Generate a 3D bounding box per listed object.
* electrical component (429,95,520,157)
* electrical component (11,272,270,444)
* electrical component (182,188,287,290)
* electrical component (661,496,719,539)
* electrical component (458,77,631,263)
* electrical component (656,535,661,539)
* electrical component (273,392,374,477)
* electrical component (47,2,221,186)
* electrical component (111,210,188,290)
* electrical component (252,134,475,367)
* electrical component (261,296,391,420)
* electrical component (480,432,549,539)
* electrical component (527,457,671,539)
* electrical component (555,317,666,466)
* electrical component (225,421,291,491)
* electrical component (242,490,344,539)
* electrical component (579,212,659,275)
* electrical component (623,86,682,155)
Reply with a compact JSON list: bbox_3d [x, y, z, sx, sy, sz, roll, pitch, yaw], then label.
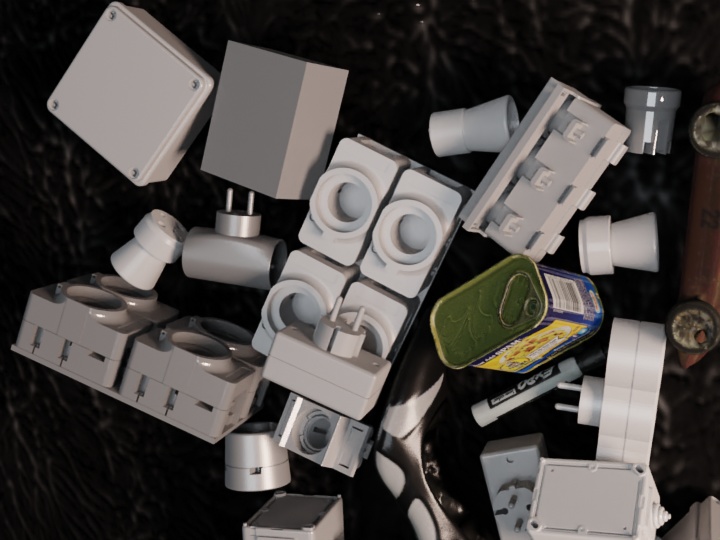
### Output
[{"bbox_3d":[0.086,-0.107,0.822,0.065,0.044,0.044,-5,97,22],"label":"electrical component"},{"bbox_3d":[-0.172,0.064,0.887,0.186,0.105,0.060,23,104,12],"label":"electrical component"},{"bbox_3d":[-0.101,-0.027,0.885,0.077,0.043,0.079,9,101,14],"label":"electrical component"},{"bbox_3d":[0.263,0.224,0.782,0.078,0.113,0.057,41,110,7],"label":"electrical component"},{"bbox_3d":[0.137,-0.069,0.787,0.063,0.079,0.121,41,109,26],"label":"electrical component"},{"bbox_3d":[0.200,0.198,0.823,0.062,0.043,0.043,23,107,46],"label":"electrical component"},{"bbox_3d":[-0.025,0.134,0.871,0.081,0.064,0.042,20,85,33],"label":"electrical component"},{"bbox_3d":[-0.182,-0.144,0.884,0.109,0.056,0.108,40,106,7],"label":"electrical component"},{"bbox_3d":[-0.176,-0.017,0.908,0.045,0.045,0.055,45,107,6],"label":"electrical component"},{"bbox_3d":[0.000,0.000,0.851,0.105,0.060,0.186,27,105,11],"label":"electrical component"},{"bbox_3d":[-0.019,0.058,0.807,0.083,0.047,0.075,23,104,12],"label":"electrical component"},{"bbox_3d":[0.125,0.179,0.834,0.047,0.076,0.083,-13,94,17],"label":"electrical component"},{"bbox_3d":[0.178,0.179,0.779,0.096,0.061,0.061,-1,141,27],"label":"electrical component"},{"bbox_3d":[0.184,0.099,0.806,0.074,0.052,0.138,8,116,15],"label":"electrical component"},{"bbox_3d":[-0.087,0.155,0.904,0.055,0.055,0.047,-2,94,16],"label":"electrical component"},{"bbox_3d":[-0.055,0.227,0.882,0.062,0.096,0.061,0,98,16],"label":"electrical component"},{"bbox_3d":[0.193,-0.019,0.801,0.055,0.045,0.045,-3,97,17],"label":"electrical component"},{"bbox_3d":[0.212,-0.110,0.786,0.040,0.040,0.046,7,105,15],"label":"electrical component"}]
